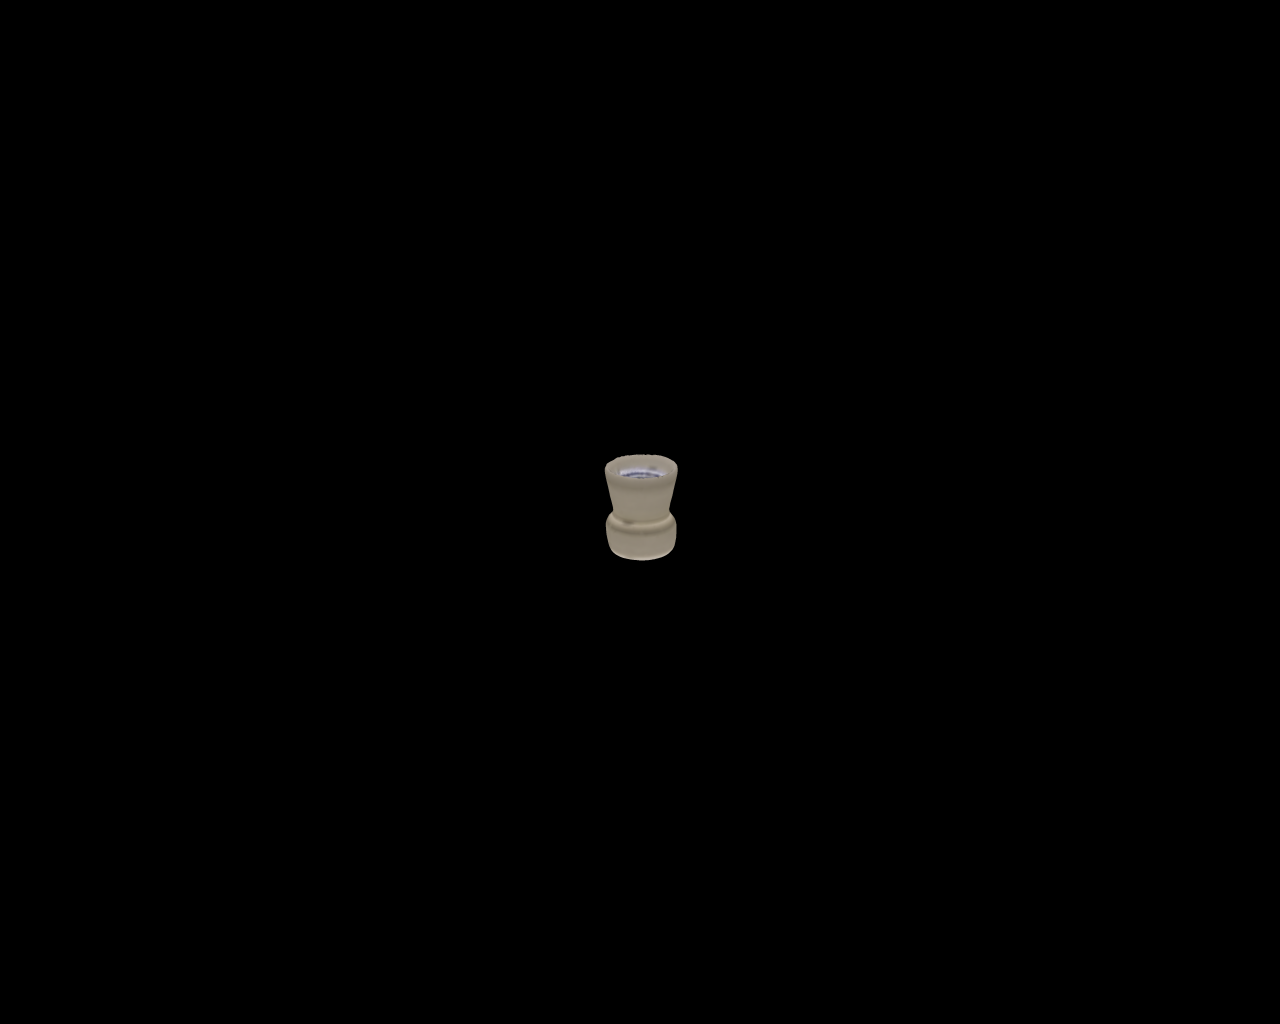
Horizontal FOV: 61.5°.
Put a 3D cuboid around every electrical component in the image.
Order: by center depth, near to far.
[{"bbox_3d":[0.001,-0.003,0.650,0.045,0.055,0.045,0,22,0],"label":"electrical component"}]
